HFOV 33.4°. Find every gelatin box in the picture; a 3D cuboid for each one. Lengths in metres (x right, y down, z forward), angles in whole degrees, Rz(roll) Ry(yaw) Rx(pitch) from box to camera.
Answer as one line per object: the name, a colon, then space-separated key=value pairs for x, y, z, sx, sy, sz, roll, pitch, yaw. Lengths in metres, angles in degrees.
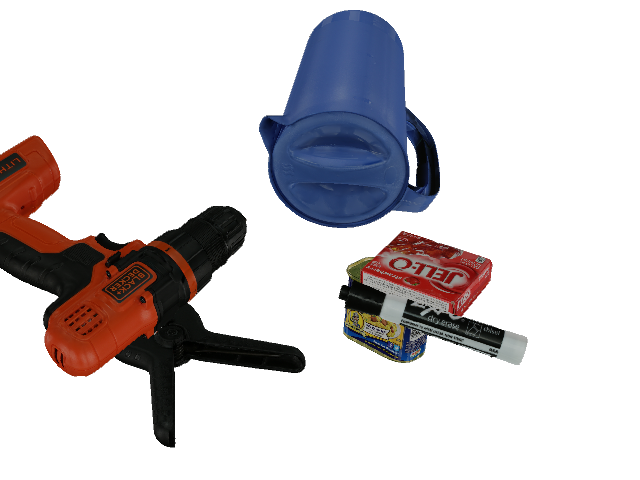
gelatin box: x=0.089 y=0.031 z=0.898 sx=0.089 sy=0.030 sz=0.073 roll=19 pitch=38 yaw=27

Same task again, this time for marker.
marker: x=0.070 y=0.051 z=0.673 sx=0.121 sy=0.020 sz=0.020 roll=18 pitch=1 yaw=4

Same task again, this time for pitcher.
pitcher: x=0.037 y=-0.129 z=1.084 sx=0.145 sy=0.149 sz=0.242 roll=-12 pitch=36 yaw=16

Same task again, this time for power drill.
power drill: x=-0.173 y=-0.004 z=0.799 sx=0.188 sy=0.057 sz=0.184 roll=32 pitch=50 yaw=22

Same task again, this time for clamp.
clamp: x=-0.128 y=0.099 z=1.008 sx=0.164 sy=0.036 sz=0.210 roll=-20 pitch=40 yaw=-31

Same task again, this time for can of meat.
can of meat: x=0.075 y=0.078 z=1.187 sx=0.102 sy=0.084 sz=0.057 roll=25 pitch=33 yaw=34
